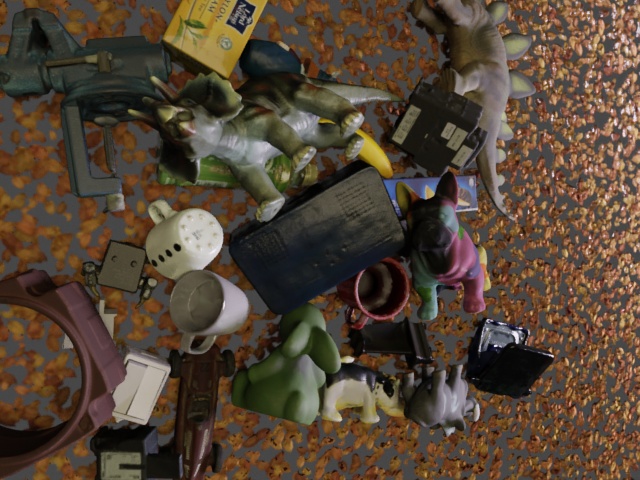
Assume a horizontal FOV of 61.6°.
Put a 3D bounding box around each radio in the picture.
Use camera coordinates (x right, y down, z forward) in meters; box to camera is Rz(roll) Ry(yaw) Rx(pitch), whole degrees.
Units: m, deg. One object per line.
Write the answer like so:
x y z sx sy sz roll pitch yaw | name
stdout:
-0.002 -0.002 0.759 0.230 0.073 0.131 -30 105 1 | radio

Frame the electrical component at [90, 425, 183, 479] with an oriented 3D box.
-0.233 0.283 0.698 0.119 0.048 0.074 -4 93 2 | electrical component

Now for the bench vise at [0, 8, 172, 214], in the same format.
-0.285 -0.150 0.643 0.224 0.129 0.240 -8 88 -24 | bench vise

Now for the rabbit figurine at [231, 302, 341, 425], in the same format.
-0.042 0.162 0.755 0.121 0.159 0.170 19 70 -13 | rabbit figurine

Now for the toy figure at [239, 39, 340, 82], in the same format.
-0.038 -0.240 0.775 0.154 0.064 0.058 16 46 -27 | toy figure

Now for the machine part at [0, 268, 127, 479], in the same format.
-0.347 0.150 0.616 0.201 0.087 0.201 -26 94 -4 | machine part

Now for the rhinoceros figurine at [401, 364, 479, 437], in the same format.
0.199 0.256 0.858 0.190 0.073 0.112 20 60 -52 | rhinoceros figurine

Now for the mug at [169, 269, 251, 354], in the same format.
-0.141 0.100 0.719 0.107 0.081 0.109 29 76 -65 | mug

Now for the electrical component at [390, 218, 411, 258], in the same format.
0.137 -0.003 0.877 0.094 0.021 0.063 -17 99 -22 | electrical component

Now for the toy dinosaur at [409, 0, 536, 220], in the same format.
0.257 -0.257 0.875 0.198 0.105 0.470 -9 100 -26 | toy dinosaur

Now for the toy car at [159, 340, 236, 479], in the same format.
-0.171 0.241 0.744 0.089 0.053 0.202 7 88 -26 | toy car

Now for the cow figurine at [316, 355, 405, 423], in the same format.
0.069 0.231 0.837 0.167 0.068 0.098 8 82 -24 | cow figurine

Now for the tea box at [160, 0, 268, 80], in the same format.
-0.137 -0.306 0.725 0.098 0.068 0.169 26 82 -21 | tea box

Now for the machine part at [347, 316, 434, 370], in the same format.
0.114 0.161 0.855 0.139 0.039 0.084 8 59 -17 | machine part

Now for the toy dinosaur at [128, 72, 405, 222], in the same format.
-0.057 -0.159 0.692 0.192 0.131 0.405 42 43 9 | toy dinosaur

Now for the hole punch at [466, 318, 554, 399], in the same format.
0.320 0.205 0.939 0.142 0.092 0.115 16 115 -25 | hole punch

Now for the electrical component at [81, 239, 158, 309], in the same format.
-0.256 0.042 0.702 0.102 0.045 0.078 24 84 -22 | electrical component

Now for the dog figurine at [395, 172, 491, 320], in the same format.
0.183 -0.002 0.803 0.191 0.109 0.219 -54 131 -56 | dog figurine

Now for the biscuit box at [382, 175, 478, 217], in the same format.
0.152 -0.069 0.859 0.203 0.063 0.059 -6 93 -22 | biscuit box

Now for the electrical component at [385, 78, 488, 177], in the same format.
0.181 -0.165 0.816 0.134 0.114 0.058 30 50 0 | electrical component
